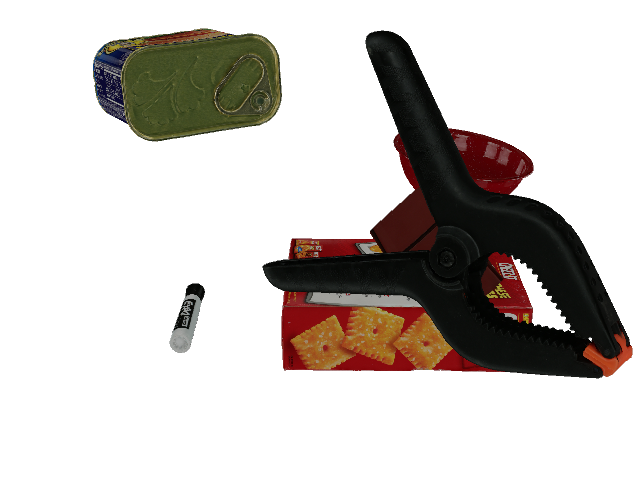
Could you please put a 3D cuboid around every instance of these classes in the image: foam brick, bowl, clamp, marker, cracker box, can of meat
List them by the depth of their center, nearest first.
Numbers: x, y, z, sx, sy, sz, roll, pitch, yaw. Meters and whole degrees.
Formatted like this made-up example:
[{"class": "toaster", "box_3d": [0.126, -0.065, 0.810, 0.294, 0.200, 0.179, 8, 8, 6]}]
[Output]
[{"class": "clamp", "box_3d": [0.073, -0.004, 0.564, 0.210, 0.165, 0.036, 29, 25, 25]}, {"class": "can of meat", "box_3d": [-0.088, -0.103, 0.682, 0.102, 0.057, 0.084, -12, 19, -23]}, {"class": "foam brick", "box_3d": [0.083, 0.011, 0.766, 0.078, 0.051, 0.053, 44, 9, -31]}, {"class": "cracker box", "box_3d": [0.074, 0.058, 0.984, 0.213, 0.072, 0.164, 1, 21, 1]}, {"class": "marker", "box_3d": [-0.124, 0.070, 1.000, 0.020, 0.020, 0.121, 0, 21, 1]}, {"class": "bowl", "box_3d": [0.159, -0.077, 1.224, 0.162, 0.055, 0.162, 8, 25, -4]}]
